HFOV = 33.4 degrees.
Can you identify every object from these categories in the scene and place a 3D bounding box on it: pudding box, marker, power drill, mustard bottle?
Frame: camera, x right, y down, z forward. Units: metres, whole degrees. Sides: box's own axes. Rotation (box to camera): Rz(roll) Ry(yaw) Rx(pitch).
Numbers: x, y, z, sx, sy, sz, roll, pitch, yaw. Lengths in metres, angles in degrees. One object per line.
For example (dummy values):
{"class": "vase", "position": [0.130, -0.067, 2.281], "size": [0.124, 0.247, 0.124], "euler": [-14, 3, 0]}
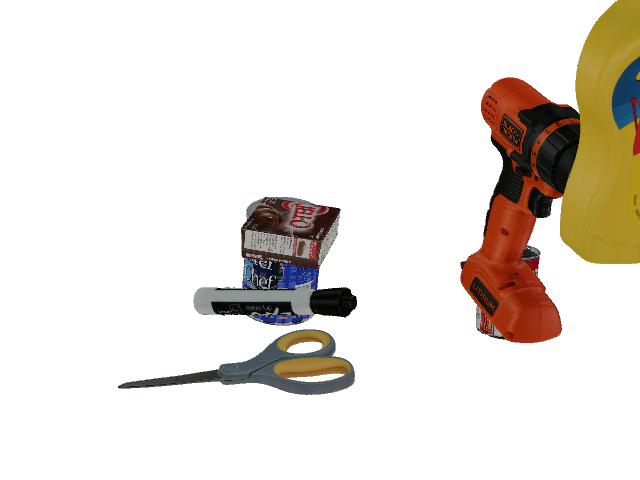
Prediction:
{"class": "pudding box", "position": [-0.032, -0.010, 1.177], "size": [0.090, 0.039, 0.113], "euler": [8, 24, 9]}
{"class": "marker", "position": [-0.030, 0.040, 0.699], "size": [0.121, 0.020, 0.020], "euler": [-1, -1, 32]}
{"class": "power drill", "position": [0.173, -0.015, 0.842], "size": [0.057, 0.188, 0.184], "euler": [-3, 31, -18]}
{"class": "mustard bottle", "position": [0.193, -0.083, 0.612], "size": [0.096, 0.192, 0.058], "euler": [-9, 29, -13]}

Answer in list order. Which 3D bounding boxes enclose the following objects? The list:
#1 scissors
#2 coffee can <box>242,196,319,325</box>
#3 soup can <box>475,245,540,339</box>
{"class": "scissors", "position": [-0.070, 0.107, 0.944], "size": [0.202, 0.016, 0.096], "euler": [2, 27, 5]}
{"class": "coffee can", "position": [-0.050, 0.026, 1.406], "size": [0.103, 0.140, 0.103], "euler": [5, 26, -2]}
{"class": "soup can", "position": [0.222, 0.060, 1.270], "size": [0.068, 0.102, 0.068], "euler": [3, 16, -1]}
